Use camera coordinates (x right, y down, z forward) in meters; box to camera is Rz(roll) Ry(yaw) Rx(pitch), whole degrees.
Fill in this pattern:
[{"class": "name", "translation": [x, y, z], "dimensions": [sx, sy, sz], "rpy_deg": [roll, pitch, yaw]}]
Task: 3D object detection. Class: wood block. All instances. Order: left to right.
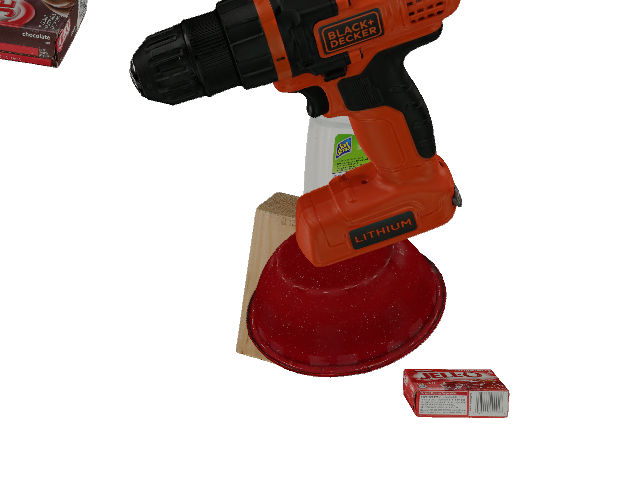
[{"class": "wood block", "translation": [-0.045, 0.052, 1.423], "dimensions": [0.090, 0.206, 0.090], "rpy_deg": [15, 21, 13]}]

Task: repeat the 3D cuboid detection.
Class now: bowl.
[{"class": "bowl", "translation": [0.015, 0.030, 0.833], "dimensions": [0.162, 0.055, 0.162], "rpy_deg": [-8, 38, 6]}]

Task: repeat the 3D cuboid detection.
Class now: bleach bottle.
[{"class": "bleach bottle", "translation": [0.033, -0.082, 1.131], "dimensions": [0.102, 0.251, 0.068], "rpy_deg": [-15, 34, -28]}]

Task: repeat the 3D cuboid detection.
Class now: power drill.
[{"class": "power drill", "translation": [0.001, -0.070, 0.620], "dimensions": [0.184, 0.057, 0.187], "rpy_deg": [-18, -44, 0]}]

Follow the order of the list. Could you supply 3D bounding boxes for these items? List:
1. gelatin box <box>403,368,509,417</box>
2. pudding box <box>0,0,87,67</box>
[{"class": "gelatin box", "translation": [0.126, 0.142, 1.006], "dimensions": [0.089, 0.030, 0.073], "rpy_deg": [1, 8, -3]}, {"class": "pudding box", "translation": [-0.246, -0.188, 0.877], "dimensions": [0.090, 0.039, 0.113], "rpy_deg": [9, 35, -3]}]
